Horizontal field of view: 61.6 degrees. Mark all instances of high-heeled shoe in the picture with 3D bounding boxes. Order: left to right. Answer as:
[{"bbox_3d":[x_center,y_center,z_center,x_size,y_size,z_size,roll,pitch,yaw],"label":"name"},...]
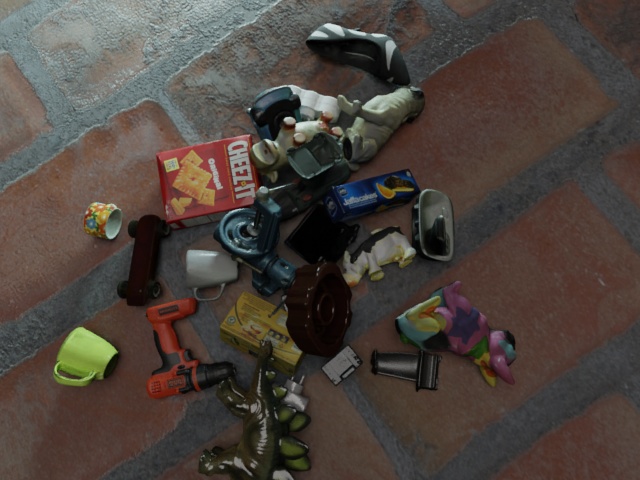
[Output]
[{"bbox_3d":[0.082,-0.408,1.200,0.145,0.086,0.249,-24,57,-21],"label":"high-heeled shoe"}]

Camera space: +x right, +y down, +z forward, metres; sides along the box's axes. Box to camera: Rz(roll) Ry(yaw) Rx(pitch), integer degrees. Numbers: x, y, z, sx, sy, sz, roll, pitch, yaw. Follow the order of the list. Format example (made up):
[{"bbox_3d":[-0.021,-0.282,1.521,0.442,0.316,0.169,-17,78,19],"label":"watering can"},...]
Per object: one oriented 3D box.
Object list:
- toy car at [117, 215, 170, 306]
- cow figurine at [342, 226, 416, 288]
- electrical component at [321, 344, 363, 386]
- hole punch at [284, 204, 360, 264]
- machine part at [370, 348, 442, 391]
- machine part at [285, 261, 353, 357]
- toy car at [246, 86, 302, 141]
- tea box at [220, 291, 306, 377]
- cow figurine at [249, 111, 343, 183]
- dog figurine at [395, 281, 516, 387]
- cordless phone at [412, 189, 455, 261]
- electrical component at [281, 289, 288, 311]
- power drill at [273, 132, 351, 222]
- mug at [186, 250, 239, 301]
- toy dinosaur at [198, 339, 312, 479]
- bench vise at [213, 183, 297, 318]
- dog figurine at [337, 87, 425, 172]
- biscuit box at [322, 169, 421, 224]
[{"bbox_3d":[-0.375,0.043,1.152,0.089,0.053,0.202,-1,73,12],"label":"toy car"},{"bbox_3d":[0.104,0.033,1.109,0.167,0.068,0.098,-24,70,-5],"label":"cow figurine"},{"bbox_3d":[0.042,0.243,1.037,0.075,0.119,0.048,-41,77,-3],"label":"electrical component"},{"bbox_3d":[-0.002,-0.003,1.127,0.115,0.092,0.142,42,79,-11],"label":"hole punch"},{"bbox_3d":[0.168,0.253,1.067,0.139,0.039,0.084,10,82,5],"label":"machine part"},{"bbox_3d":[-0.001,0.131,1.021,0.056,0.179,0.179,-3,74,31],"label":"machine part"},{"bbox_3d":[-0.095,-0.263,1.175,0.109,0.161,0.103,-29,40,-10],"label":"toy car"},{"bbox_3d":[-0.104,0.186,1.074,0.170,0.068,0.098,26,56,11],"label":"tea box"},{"bbox_3d":[-0.060,-0.190,1.113,0.195,0.127,0.085,-21,67,-32],"label":"cow figurine"},{"bbox_3d":[0.272,0.198,1.031,0.191,0.108,0.219,-30,79,-21],"label":"dog figurine"},{"bbox_3d":[0.226,-0.040,1.058,0.089,0.184,0.146,0,77,9],"label":"cordless phone"},{"bbox_3d":[-0.046,0.127,1.122,0.063,0.021,0.094,-18,75,-1],"label":"electrical component"},{"bbox_3d":[-0.031,-0.115,1.085,0.232,0.207,0.086,-32,72,-16],"label":"power drill"},{"bbox_3d":[-0.223,0.072,1.120,0.107,0.080,0.109,-3,69,-7],"label":"mug"},{"bbox_3d":[-0.120,0.416,1.003,0.199,0.105,0.471,11,94,11],"label":"toy dinosaur"},{"bbox_3d":[-0.109,0.002,1.032,0.129,0.240,0.224,-31,65,-35],"label":"bench vise"},{"bbox_3d":[0.141,-0.243,1.171,0.190,0.172,0.121,-8,35,-22],"label":"dog figurine"},{"bbox_3d":[0.106,-0.090,1.100,0.203,0.059,0.063,-17,75,-28],"label":"biscuit box"}]
